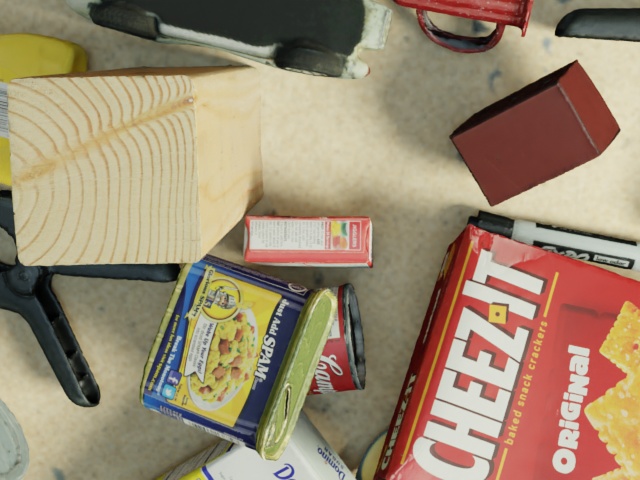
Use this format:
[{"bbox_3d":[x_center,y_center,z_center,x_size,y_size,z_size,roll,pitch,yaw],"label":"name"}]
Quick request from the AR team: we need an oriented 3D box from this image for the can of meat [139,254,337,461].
[{"bbox_3d":[-0.048,0.065,0.618,0.084,0.057,0.102,18,82,15],"label":"can of meat"}]

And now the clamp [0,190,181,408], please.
[{"bbox_3d":[-0.187,0.031,0.704,0.171,0.039,0.120,27,97,6],"label":"clamp"}]

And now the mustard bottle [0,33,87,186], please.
[{"bbox_3d":[-0.249,-0.097,0.675,0.191,0.058,0.096,13,101,3],"label":"mustard bottle"}]

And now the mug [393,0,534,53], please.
[{"bbox_3d":[0.087,-0.162,0.623,0.081,0.093,0.117,12,137,8],"label":"mug"}]

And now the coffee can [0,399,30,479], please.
[{"bbox_3d":[-0.278,0.164,0.704,0.140,0.102,0.103,-43,94,11],"label":"coffee can"}]

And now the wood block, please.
[{"bbox_3d":[-0.091,-0.050,0.593,0.091,0.206,0.090,0,100,6],"label":"wood block"}]

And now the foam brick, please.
[{"bbox_3d":[0.128,-0.063,0.635,0.078,0.052,0.051,-27,97,33],"label":"foam brick"}]

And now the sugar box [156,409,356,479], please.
[{"bbox_3d":[-0.062,0.185,0.702,0.176,0.048,0.093,-33,97,20],"label":"sugar box"}]

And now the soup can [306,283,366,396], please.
[{"bbox_3d":[-0.026,0.067,0.678,0.102,0.068,0.068,-7,100,8],"label":"soup can"}]

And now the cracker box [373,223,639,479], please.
[{"bbox_3d":[0.159,0.103,0.636,0.213,0.072,0.164,19,75,1],"label":"cracker box"}]

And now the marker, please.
[{"bbox_3d":[0.153,0.001,0.674,0.121,0.020,0.020,12,101,3],"label":"marker"}]

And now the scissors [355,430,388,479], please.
[{"bbox_3d":[0.010,0.186,0.718,0.202,0.016,0.096,-22,56,32],"label":"scissors"}]

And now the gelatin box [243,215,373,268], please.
[{"bbox_3d":[-0.004,0.001,0.654,0.073,0.089,0.030,1,87,5],"label":"gelatin box"}]

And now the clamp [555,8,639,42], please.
[{"bbox_3d":[0.268,-0.103,0.635,0.210,0.036,0.164,-26,98,9],"label":"clamp"}]
